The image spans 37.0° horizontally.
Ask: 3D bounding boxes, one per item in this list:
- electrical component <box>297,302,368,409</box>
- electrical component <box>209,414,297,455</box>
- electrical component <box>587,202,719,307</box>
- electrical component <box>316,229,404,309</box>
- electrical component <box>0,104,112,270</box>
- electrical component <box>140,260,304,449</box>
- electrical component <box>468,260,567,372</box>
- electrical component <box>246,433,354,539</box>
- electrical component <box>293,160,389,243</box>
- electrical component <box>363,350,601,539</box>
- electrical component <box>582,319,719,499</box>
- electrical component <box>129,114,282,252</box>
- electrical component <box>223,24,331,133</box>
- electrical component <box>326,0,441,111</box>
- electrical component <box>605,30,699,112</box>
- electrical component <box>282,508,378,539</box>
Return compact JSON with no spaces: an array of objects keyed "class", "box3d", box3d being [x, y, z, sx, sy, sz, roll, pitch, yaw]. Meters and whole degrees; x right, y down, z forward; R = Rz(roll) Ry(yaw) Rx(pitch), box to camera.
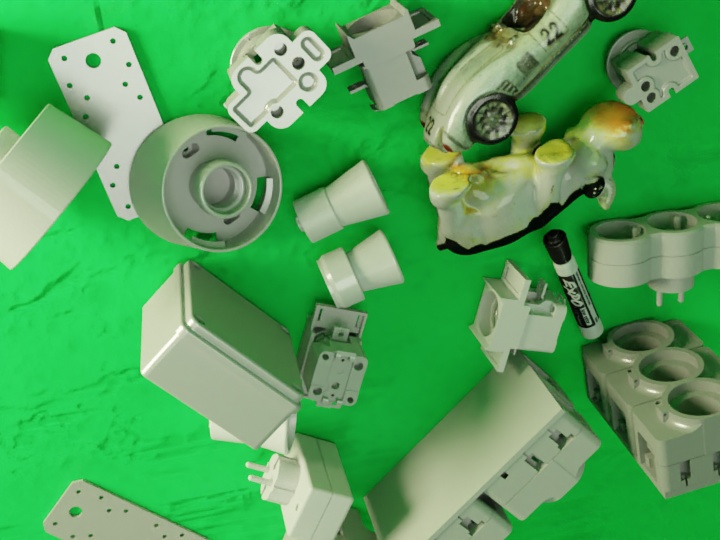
[{"class":"electrical component","box3d":[-0.022,0.071,0.832,0.042,0.063,0.081,10,110,-17]},{"class":"electrical component","box3d":[-0.085,0.120,0.846,0.065,0.044,0.044,6,112,6]},{"class":"electrical component","box3d":[0.250,-0.005,0.865,0.138,0.052,0.073,-10,114,-8]},{"class":"electrical component","box3d":[0.000,0.000,0.817,0.055,0.045,0.045,-24,115,-1]},{"class":"electrical component","box3d":[-0.222,-0.061,0.712,0.060,0.108,0.108,39,100,-17]},{"class":"electrical component","box3d":[-0.102,0.060,0.786,0.109,0.108,0.056,38,103,-23]},{"class":"electrical component","box3d":[0.128,0.038,0.863,0.064,0.042,0.081,8,111,-17]},{"class":"electrical component","box3d":[-0.055,0.169,0.855,0.076,0.083,0.047,19,107,-19]},{"class":"electrical component","box3d":[-0.016,-0.048,0.796,0.065,0.044,0.044,-26,115,4]},{"class":"electrical component","box3d":[0.098,0.167,0.875,0.060,0.105,0.186,40,100,-24]},{"class":"electrical component","box3d":[0.248,0.102,0.855,0.089,0.150,0.061,-16,116,-5]},{"class":"electrical component","box3d":[-0.108,-0.060,0.767,0.099,0.064,0.099,-7,106,-28]},{"class":"electrical component","box3d":[-0.059,-0.136,0.740,0.078,0.057,0.058,-43,115,8]},{"class":"electrical component","box3d":[0.019,-0.151,0.760,0.081,0.042,0.063,-25,119,0]},{"class":"electrical component","box3d":[0.211,-0.150,0.793,0.066,0.055,0.048,-35,116,4]},{"class":"electrical component","box3d":[-0.023,0.279,0.852,0.060,0.186,0.105,18,108,-18]}]
